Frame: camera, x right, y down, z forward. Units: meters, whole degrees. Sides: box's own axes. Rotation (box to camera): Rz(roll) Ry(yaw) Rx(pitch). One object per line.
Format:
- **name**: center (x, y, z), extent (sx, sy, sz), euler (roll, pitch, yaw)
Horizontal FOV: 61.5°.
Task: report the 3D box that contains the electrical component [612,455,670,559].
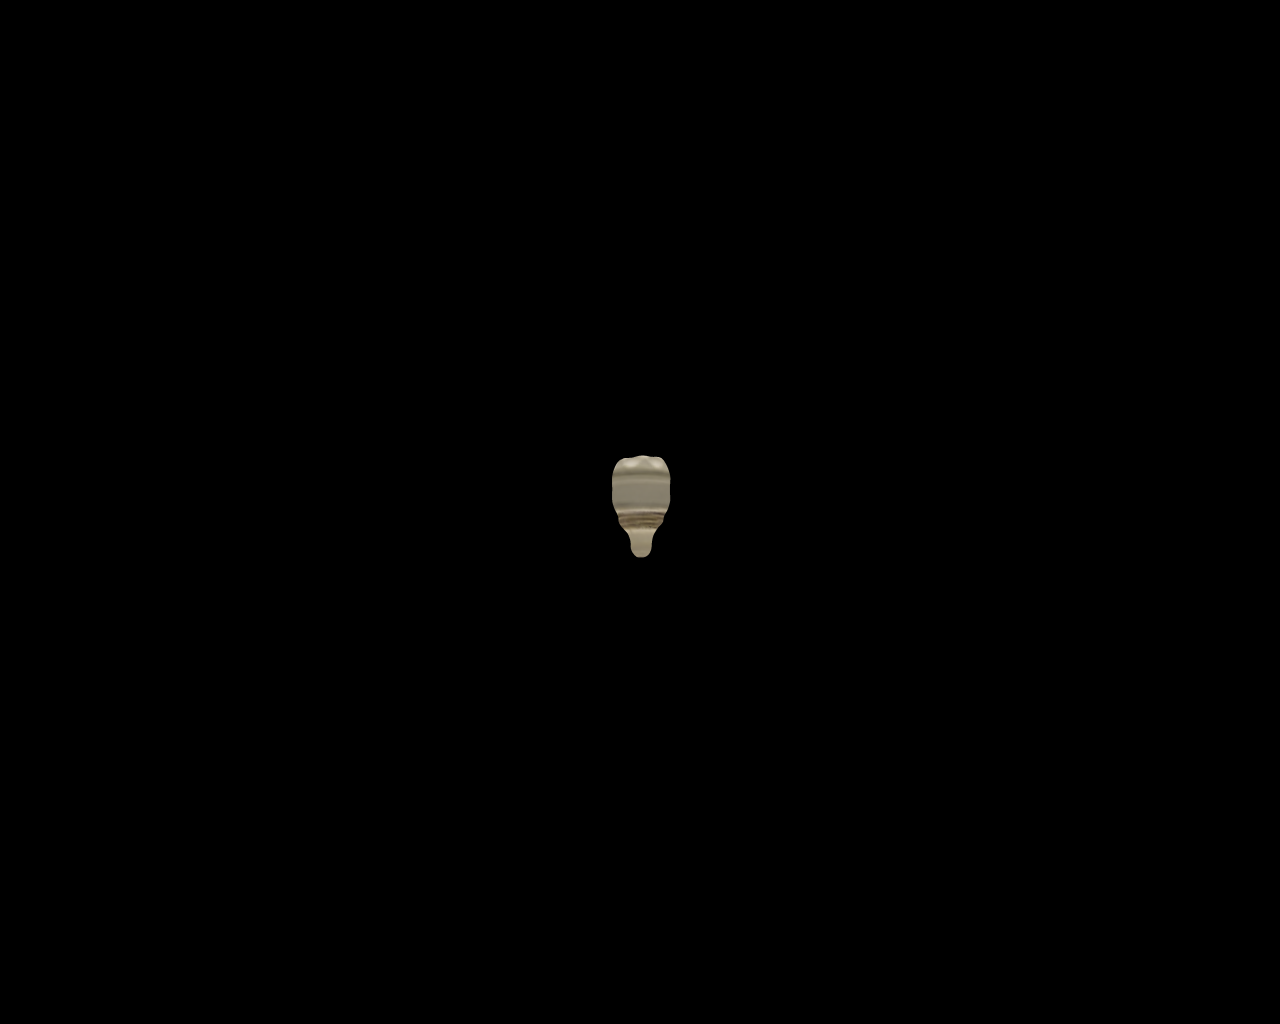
- **electrical component**: center (0.001, -0.003, 0.650), extent (0.035, 0.061, 0.035), euler (0, -4, 0)
